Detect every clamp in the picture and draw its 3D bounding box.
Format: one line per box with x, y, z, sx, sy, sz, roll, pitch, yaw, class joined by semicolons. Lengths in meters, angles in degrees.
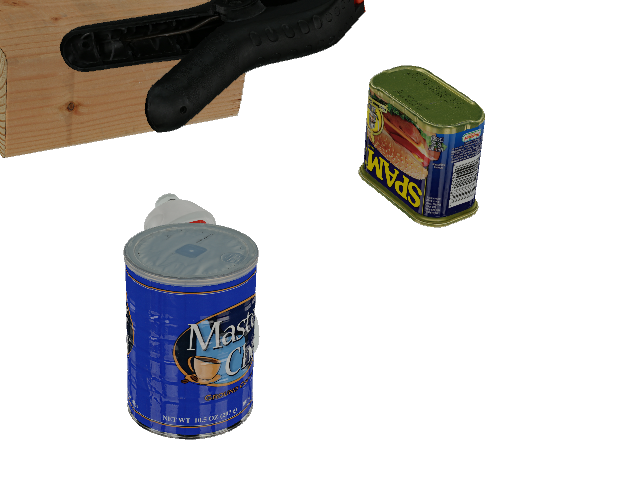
-0.044;-0.107;0.568;0.171;0.039;0.120;-22;42;-15;clamp

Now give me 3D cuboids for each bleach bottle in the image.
-0.142;0.030;1.119;0.102;0.068;0.251;-12;38;-14;bleach bottle

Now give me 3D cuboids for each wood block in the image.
-0.169;-0.142;0.854;0.205;0.091;0.090;-15;45;-33;wood block

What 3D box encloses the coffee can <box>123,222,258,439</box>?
-0.102;0.070;0.843;0.103;0.140;0.103;3;24;-1;coffee can

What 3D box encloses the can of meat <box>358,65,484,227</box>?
0.076;-0.073;0.800;0.057;0.084;0.102;-19;41;-27;can of meat
